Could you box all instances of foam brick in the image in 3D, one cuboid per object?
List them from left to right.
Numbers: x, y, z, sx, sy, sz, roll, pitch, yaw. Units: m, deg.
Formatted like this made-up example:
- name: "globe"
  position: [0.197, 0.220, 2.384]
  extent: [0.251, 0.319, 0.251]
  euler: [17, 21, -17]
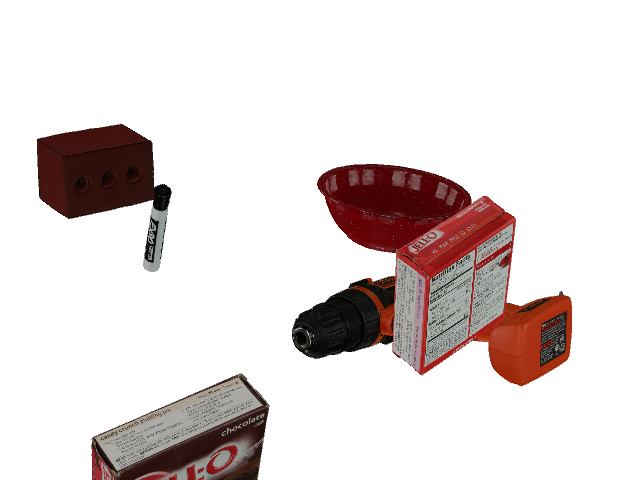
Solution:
- name: "foam brick"
  position: [-0.179, -0.056, 0.849]
  extent: [0.078, 0.053, 0.051]
  euler: [-16, 31, -33]

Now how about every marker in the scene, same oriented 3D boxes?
- name: "marker"
  position: [-0.177, -0.014, 1.154]
  extent: [0.020, 0.121, 0.020]
  euler: [9, 43, -9]

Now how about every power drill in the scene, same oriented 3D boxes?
- name: "power drill"
  position: [0.094, 0.069, 0.864]
  extent: [0.188, 0.057, 0.184]
  euler: [9, 17, 36]

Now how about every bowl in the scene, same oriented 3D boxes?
- name: "bowl"
  position: [0.075, -0.029, 1.119]
  extent: [0.162, 0.055, 0.162]
  euler: [5, 22, -2]

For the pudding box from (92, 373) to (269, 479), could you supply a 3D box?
- name: "pudding box"
  position: [-0.091, 0.145, 0.689]
  extent: [0.113, 0.090, 0.039]
  euler: [-22, 51, -32]

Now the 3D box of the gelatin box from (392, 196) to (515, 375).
- name: "gelatin box"
  position: [0.078, 0.027, 0.635]
  extent: [0.073, 0.089, 0.030]
  euler: [-31, 49, -27]
